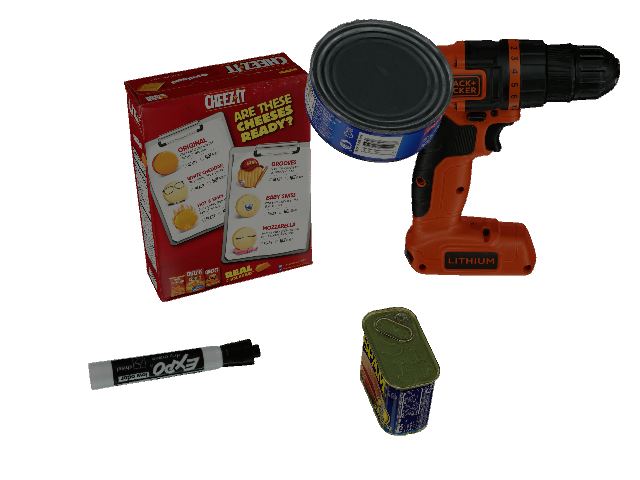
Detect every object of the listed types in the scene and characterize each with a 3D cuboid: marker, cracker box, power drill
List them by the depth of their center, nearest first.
[{"bbox_3d":[-0.102,0.087,0.755,0.121,0.020,0.020,-7,2,-14],"label":"marker"},{"bbox_3d":[0.134,-0.065,0.832,0.184,0.188,0.057,1,26,9],"label":"power drill"},{"bbox_3d":[-0.095,-0.061,1.033,0.164,0.214,0.072,-14,34,-19],"label":"cracker box"}]

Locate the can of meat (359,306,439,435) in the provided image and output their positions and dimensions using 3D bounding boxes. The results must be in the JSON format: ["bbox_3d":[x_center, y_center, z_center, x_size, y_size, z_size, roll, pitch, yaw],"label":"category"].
[{"bbox_3d":[0.076,0.132,1.069,0.057,0.084,0.102,-10,45,-13],"label":"can of meat"}]

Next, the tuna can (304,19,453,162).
[{"bbox_3d":[0.034,-0.089,0.636,0.086,0.086,0.034,0,-31,-10],"label":"tuna can"}]
